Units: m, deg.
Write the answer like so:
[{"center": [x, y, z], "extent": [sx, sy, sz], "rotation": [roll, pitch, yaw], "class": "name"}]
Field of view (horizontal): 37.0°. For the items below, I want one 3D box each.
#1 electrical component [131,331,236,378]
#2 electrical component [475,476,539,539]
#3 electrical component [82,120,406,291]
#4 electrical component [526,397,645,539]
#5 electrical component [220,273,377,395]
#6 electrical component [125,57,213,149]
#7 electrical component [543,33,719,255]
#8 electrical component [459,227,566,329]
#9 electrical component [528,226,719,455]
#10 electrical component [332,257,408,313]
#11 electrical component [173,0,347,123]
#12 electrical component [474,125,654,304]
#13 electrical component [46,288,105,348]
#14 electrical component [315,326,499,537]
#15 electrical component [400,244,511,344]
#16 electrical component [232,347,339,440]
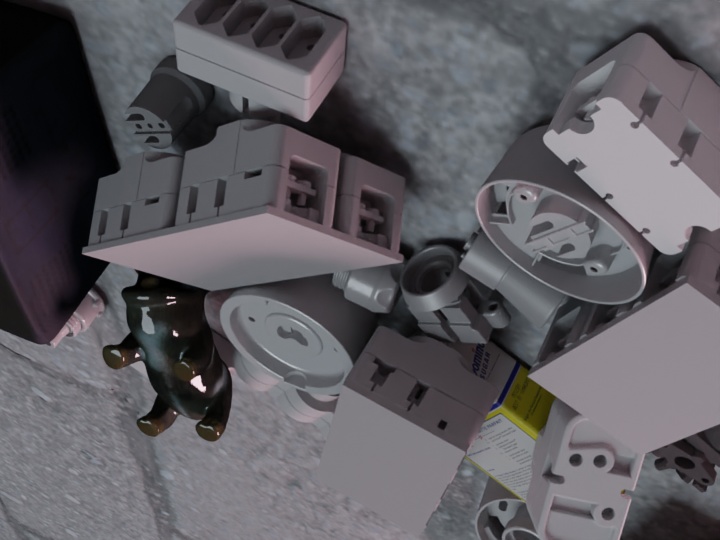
[{"center": [-0.153, 0.078, 0.935], "extent": [0.089, 0.050, 0.055], "rotation": [35, 147, -6], "class": "electrical component"}, {"center": [0.144, 0.202, 0.875], "extent": [0.099, 0.064, 0.099], "rotation": [16, 131, 20], "class": "electrical component"}, {"center": [-0.074, -0.036, 0.670], "extent": [0.186, 0.060, 0.105], "rotation": [-8, 160, 45], "class": "electrical component"}, {"center": [0.146, 0.130, 0.706], "extent": [0.054, 0.095, 0.059], "rotation": [13, -169, -4], "class": "electrical component"}, {"center": [-0.039, 0.033, 0.776], "extent": [0.108, 0.060, 0.108], "rotation": [21, 146, 15], "class": "electrical component"}, {"center": [-0.120, -0.103, 0.671], "extent": [0.040, 0.046, 0.040], "rotation": [21, 146, 15], "class": "electrical component"}, {"center": [0.141, -0.061, 0.510], "extent": [0.089, 0.055, 0.050], "rotation": [40, 146, -14], "class": "electrical component"}, {"center": [0.093, 0.000, 0.646], "extent": [0.065, 0.044, 0.044], "rotation": [33, 148, 6], "class": "electrical component"}, {"center": [0.179, 0.038, 0.608], "extent": [0.089, 0.061, 0.150], "rotation": [35, 147, -7], "class": "electrical component"}, {"center": [0.000, 0.000, 0.717], "extent": [0.062, 0.043, 0.043], "rotation": [25, 147, 11], "class": "electrical component"}, {"center": [-0.056, -0.112, 0.607], "extent": [0.083, 0.047, 0.075], "rotation": [23, 147, 11], "class": "electrical component"}, {"center": [0.111, -0.027, 0.572], "extent": [0.099, 0.064, 0.099], "rotation": [21, 146, 15], "class": "electrical component"}, {"center": [-0.263, 0.041, 0.963], "extent": [0.048, 0.062, 0.048], "rotation": [21, 146, 15], "class": "electrical component"}, {"center": [0.030, 0.112, 0.744], "extent": [0.089, 0.061, 0.150], "rotation": [28, 146, 9], "class": "electrical component"}, {"center": [0.057, 0.016, 0.692], "extent": [0.066, 0.048, 0.055], "rotation": [0, 144, 39], "class": "electrical component"}, {"center": [-0.029, 0.086, 0.847], "extent": [0.138, 0.052, 0.074], "rotation": [37, 147, -10], "class": "electrical component"}]
